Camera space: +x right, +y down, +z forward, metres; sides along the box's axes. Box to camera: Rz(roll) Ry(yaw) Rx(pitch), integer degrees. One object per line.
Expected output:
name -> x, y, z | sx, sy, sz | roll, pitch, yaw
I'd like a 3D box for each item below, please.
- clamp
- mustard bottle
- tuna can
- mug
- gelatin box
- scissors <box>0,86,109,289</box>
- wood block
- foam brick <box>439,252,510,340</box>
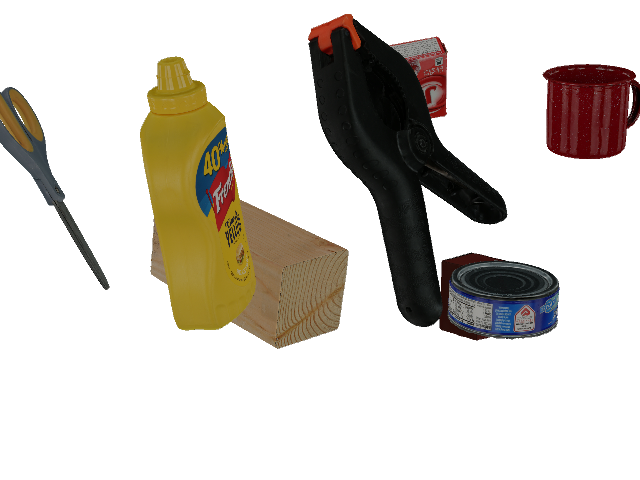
clamp -> 0.042, -0.039, 0.591 | 0.039, 0.171, 0.120 | -22, 28, 37
mustard bottle -> -0.091, -0.038, 0.772 | 0.058, 0.191, 0.096 | -1, 25, 16
tuna can -> 0.143, 0.045, 0.833 | 0.086, 0.034, 0.086 | 0, 19, 0
mug -> 0.289, -0.136, 1.117 | 0.117, 0.081, 0.093 | -13, 24, -25
gelatin box -> 0.068, -0.137, 0.949 | 0.089, 0.030, 0.073 | -11, -42, -4
scissors -> -0.237, -0.055, 0.940 | 0.016, 0.201, 0.096 | -27, 24, 9
wood block -> -0.078, 0.024, 1.109 | 0.090, 0.090, 0.206 | -14, 29, -43
foam brick -> 0.159, 0.058, 1.106 | 0.051, 0.078, 0.053 | -14, 20, -42
